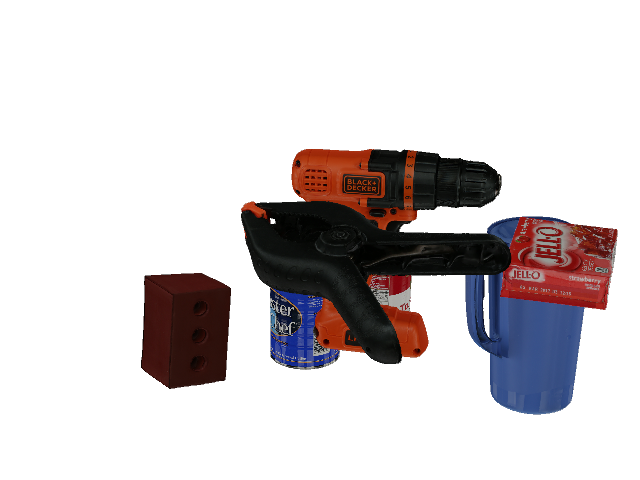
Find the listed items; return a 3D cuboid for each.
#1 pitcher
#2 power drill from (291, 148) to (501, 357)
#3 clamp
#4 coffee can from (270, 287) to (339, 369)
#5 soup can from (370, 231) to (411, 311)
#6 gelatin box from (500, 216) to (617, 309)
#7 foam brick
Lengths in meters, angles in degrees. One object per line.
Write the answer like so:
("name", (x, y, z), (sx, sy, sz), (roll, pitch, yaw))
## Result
("pitcher", (0.269, 0.098, 1.381), (0.149, 0.243, 0.144), (5, 19, 16))
("power drill", (0.065, 0.009, 0.962), (0.184, 0.188, 0.057), (5, 18, 11))
("clamp", (0.013, 0.017, 0.631), (0.172, 0.039, 0.120), (12, 31, 31))
("coffee can", (-0.022, 0.098, 1.524), (0.103, 0.140, 0.103), (0, 21, 0))
("soup can", (0.075, 0.047, 1.272), (0.068, 0.102, 0.068), (0, 31, 0))
("gelatin box", (0.173, 0.015, 0.767), (0.073, 0.030, 0.089), (8, 25, 16))
("foam brick", (-0.106, 0.069, 0.837), (0.052, 0.078, 0.051), (-4, 14, -34))
